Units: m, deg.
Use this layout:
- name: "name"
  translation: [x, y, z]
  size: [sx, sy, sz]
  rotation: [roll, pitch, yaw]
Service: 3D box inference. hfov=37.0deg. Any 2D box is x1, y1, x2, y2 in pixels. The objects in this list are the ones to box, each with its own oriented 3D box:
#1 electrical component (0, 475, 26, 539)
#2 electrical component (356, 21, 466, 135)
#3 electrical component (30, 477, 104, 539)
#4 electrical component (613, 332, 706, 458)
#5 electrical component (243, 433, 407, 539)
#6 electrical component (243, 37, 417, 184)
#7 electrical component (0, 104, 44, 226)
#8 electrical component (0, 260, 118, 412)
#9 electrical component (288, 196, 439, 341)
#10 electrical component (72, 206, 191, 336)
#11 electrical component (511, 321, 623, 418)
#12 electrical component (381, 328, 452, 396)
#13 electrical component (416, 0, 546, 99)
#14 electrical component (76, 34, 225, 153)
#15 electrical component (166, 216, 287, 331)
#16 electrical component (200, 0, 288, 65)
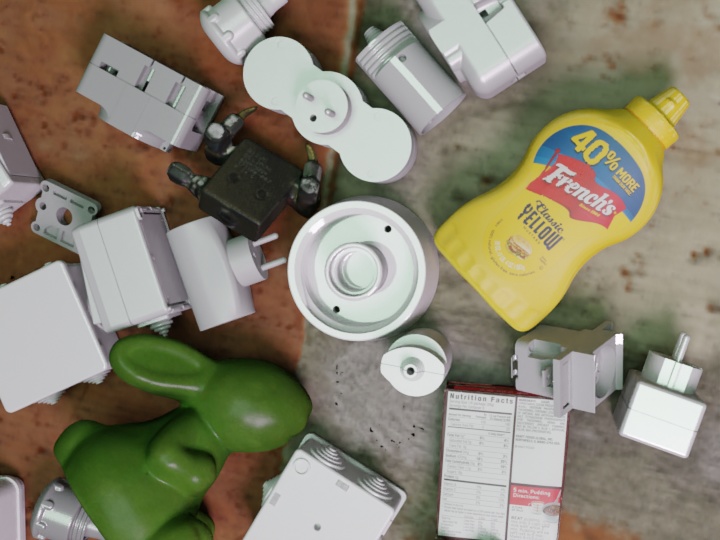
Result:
- name: "electrical component"
  translation: [-0.321, 0.200, 0.831]
  size: [0.113, 0.057, 0.078]
  rotation: [0, 92, 9]
- name: "electrical component"
  translation: [0.033, -0.140, 0.766]
  size: [0.043, 0.043, 0.081]
  rotation: [-41, 85, 9]
- name: "electrical component"
  translation: [-0.216, 0.189, 0.821]
  size: [0.062, 0.048, 0.048]
  rotation: [20, 95, 1]
- name: "electrical component"
  translation: [0.209, 0.079, 0.734]
  size: [0.047, 0.066, 0.076]
  rotation: [19, 95, 8]
- name: "electrical component"
  translation: [-0.027, 0.181, 0.786]
  size: [0.100, 0.048, 0.099]
  rotation: [31, 97, 7]
- name: "electrical component"
  translation: [-0.023, -0.114, 0.761]
  size: [0.138, 0.074, 0.052]
  rotation: [37, 97, 6]
- name: "electrical component"
  translation: [-0.283, -0.079, 0.811]
  size: [0.061, 0.062, 0.096]
  rotation: [-34, 87, 9]
- name: "electrical component"
  translation: [-0.237, 0.049, 0.815]
  size: [0.100, 0.048, 0.099]
  rotation: [-24, 88, 9]
- name: "electrical component"
  translation: [0.000, 0.000, 0.768]
  size: [0.108, 0.060, 0.108]
  rotation: [0, 92, 9]
- name: "electrical component"
  translation: [-0.168, 0.006, 0.795]
  size: [0.061, 0.062, 0.096]
  rotation: [-19, 89, 10]
- name: "electrical component"
  translation: [0.143, 0.065, 0.741]
  size: [0.064, 0.081, 0.042]
  rotation: [8, 110, 36]
- name: "electrical component"
  translation: [0.040, 0.066, 0.754]
  size: [0.043, 0.081, 0.043]
  rotation: [0, 92, 9]
- name: "electrical component"
  translation: [0.080, -0.171, 0.751]
  size: [0.059, 0.054, 0.095]
  rotation: [-32, 87, 9]
- name: "electrical component"
  translation: [-0.156, -0.126, 0.794]
  size: [0.089, 0.050, 0.055]
  rotation: [29, 96, 7]
- name: "electrical component"
  translation: [-0.094, -0.004, 0.792]
  size: [0.079, 0.043, 0.077]
  rotation: [-20, 89, 9]
- name: "electrical component"
  translation: [-0.082, -0.184, 0.783]
  size: [0.062, 0.048, 0.048]
  rotation: [-38, 86, 2]
